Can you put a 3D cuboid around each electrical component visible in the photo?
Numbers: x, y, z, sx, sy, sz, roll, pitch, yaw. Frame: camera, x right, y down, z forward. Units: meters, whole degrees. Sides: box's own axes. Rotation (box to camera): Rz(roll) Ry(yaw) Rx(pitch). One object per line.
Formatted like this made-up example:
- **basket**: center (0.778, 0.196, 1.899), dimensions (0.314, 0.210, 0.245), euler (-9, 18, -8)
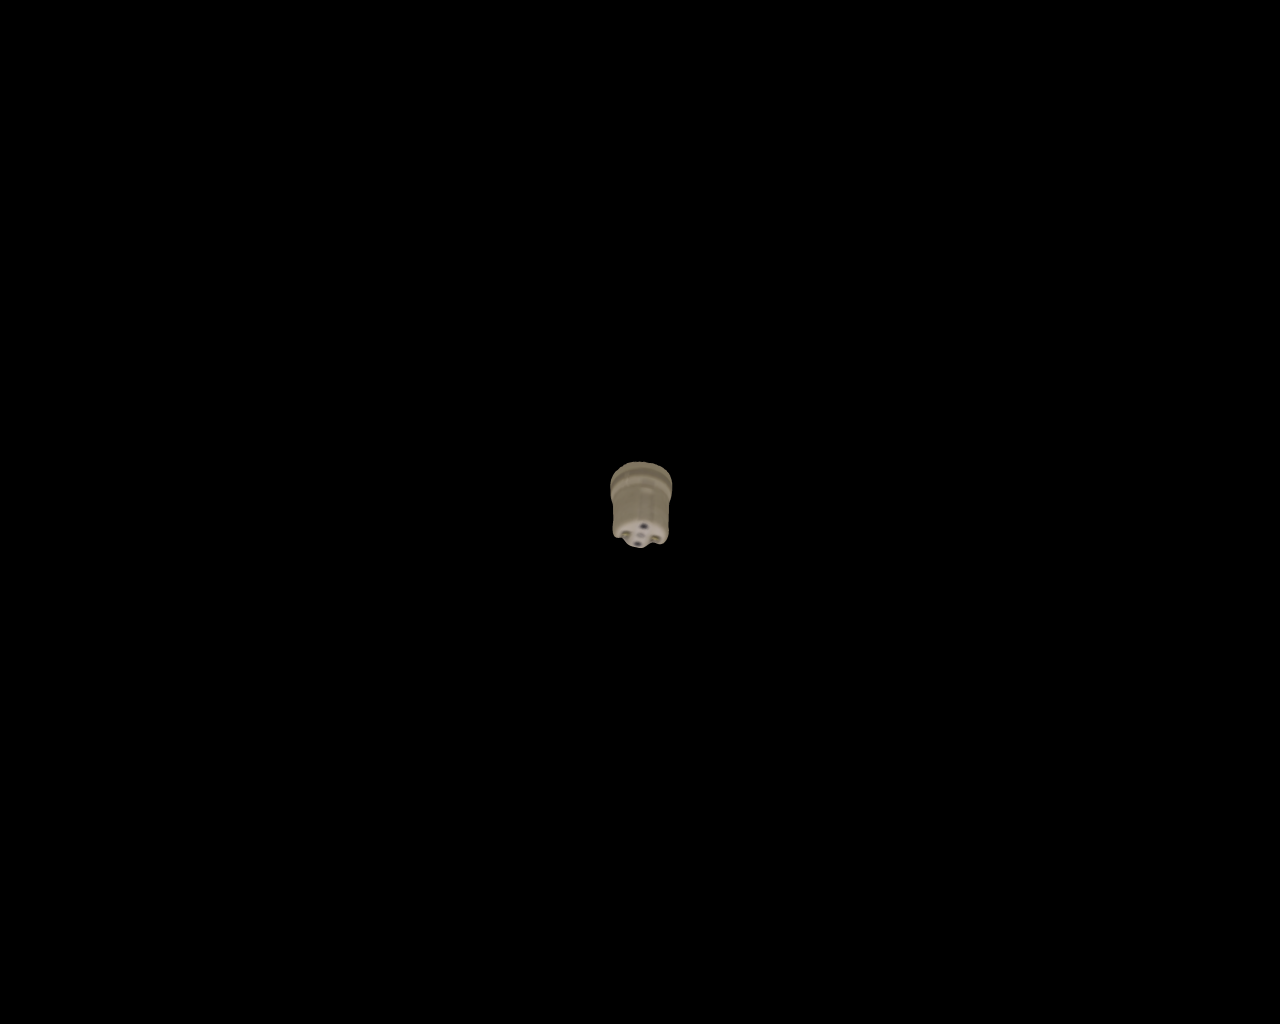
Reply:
- **electrical component**: center (0.001, -0.003, 0.650), dimensions (0.040, 0.046, 0.040), euler (0, -42, 0)
